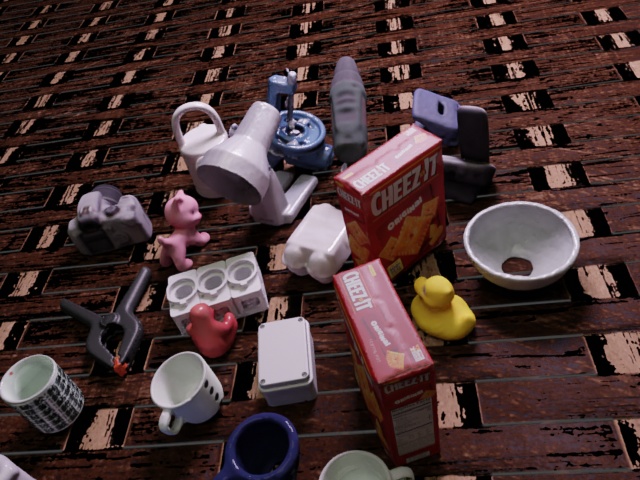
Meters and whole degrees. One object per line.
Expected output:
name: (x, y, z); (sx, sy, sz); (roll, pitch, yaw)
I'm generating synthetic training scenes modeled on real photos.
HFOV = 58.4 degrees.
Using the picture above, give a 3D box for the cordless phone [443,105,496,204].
cordless phone: (0.232, -0.166, 1.006); (0.147, 0.185, 0.094); (12, 51, 25)

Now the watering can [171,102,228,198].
watering can: (-0.223, -0.181, 1.129); (0.101, 0.194, 0.172); (-32, 47, -17)

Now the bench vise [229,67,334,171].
bench vise: (-0.088, -0.222, 1.116); (0.207, 0.220, 0.121); (-9, 45, 6)

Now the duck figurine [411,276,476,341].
duck figurine: (0.179, 0.092, 0.839); (0.078, 0.086, 0.104); (-40, 50, -23)

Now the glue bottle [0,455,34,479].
glue bottle: (-0.397, 0.299, 0.722); (0.078, 0.173, 0.037); (13, 51, 25)

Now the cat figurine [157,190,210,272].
cat figurine: (-0.257, -0.027, 1.042); (0.067, 0.118, 0.128); (8, 49, 21)

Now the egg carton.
egg carton: (0.009, 0.004, 0.980); (0.107, 0.069, 0.150); (15, 52, 26)

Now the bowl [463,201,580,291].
bowl: (0.308, 0.021, 0.884); (0.167, 0.075, 0.167); (-7, 45, 7)

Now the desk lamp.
desk lamp: (-0.110, -0.125, 1.032); (0.117, 0.214, 0.203); (12, 51, 25)

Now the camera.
camera: (-0.413, -0.058, 1.123); (0.143, 0.101, 0.136); (-14, 45, 1)

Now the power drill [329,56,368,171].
power drill: (0.060, -0.196, 1.062); (0.075, 0.209, 0.229); (-7, 45, 8)

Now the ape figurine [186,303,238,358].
ape figurine: (-0.173, 0.132, 0.885); (0.077, 0.092, 0.076); (-2, 46, 13)

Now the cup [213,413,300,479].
cup: (-0.072, 0.284, 0.710); (0.118, 0.095, 0.091); (-34, 48, -18)

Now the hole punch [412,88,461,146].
hole punch: (0.236, -0.251, 1.154); (0.101, 0.091, 0.108); (0, 47, 14)
